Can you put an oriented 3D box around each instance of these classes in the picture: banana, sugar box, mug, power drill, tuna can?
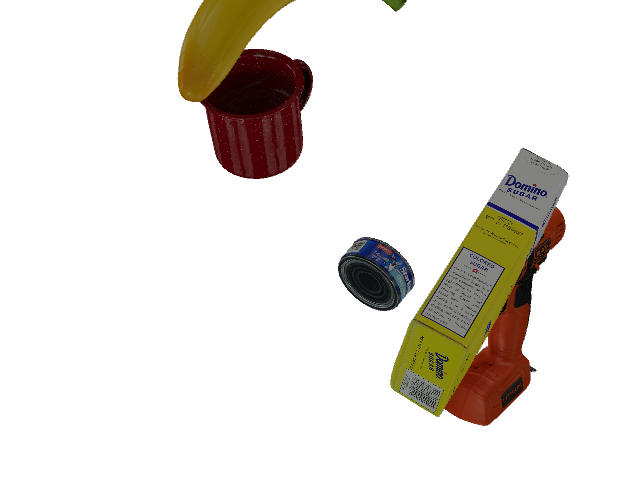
[{"bbox_3d":[-0.023,-0.151,0.669,0.197,0.069,0.037,-32,-5,-34],"label":"banana"},{"bbox_3d":[0.111,0.027,0.735,0.048,0.176,0.093,30,-34,14],"label":"sugar box"},{"bbox_3d":[-0.050,-0.116,0.952,0.093,0.081,0.117,31,58,28],"label":"mug"},{"bbox_3d":[0.157,0.071,0.965,0.057,0.188,0.184,24,33,29],"label":"power drill"},{"bbox_3d":[0.063,0.039,1.222,0.086,0.086,0.033,0,39,47],"label":"tuna can"}]
